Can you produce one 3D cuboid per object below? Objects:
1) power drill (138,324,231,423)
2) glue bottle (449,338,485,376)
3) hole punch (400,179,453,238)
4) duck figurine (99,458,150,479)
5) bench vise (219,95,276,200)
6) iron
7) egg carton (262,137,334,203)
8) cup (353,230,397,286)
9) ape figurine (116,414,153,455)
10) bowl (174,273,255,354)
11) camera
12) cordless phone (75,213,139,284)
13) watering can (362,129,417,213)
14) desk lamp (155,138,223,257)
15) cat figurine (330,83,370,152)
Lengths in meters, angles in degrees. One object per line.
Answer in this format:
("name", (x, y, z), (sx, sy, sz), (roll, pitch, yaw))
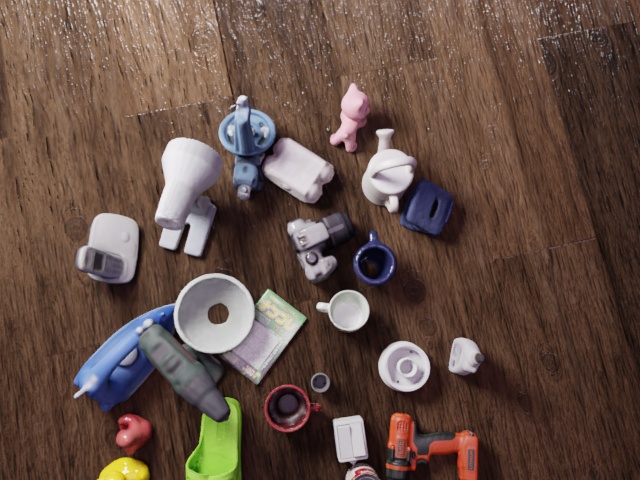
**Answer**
("power drill", (-0.251, 0.260, 1.130), (0.229, 0.208, 0.076), (42, 82, 4))
("glue bottle", (0.307, 0.242, 1.176), (0.037, 0.173, 0.078), (14, 80, 0))
("hole punch", (0.241, -0.071, 1.265), (0.101, 0.091, 0.109), (21, 81, 1))
("duck figurine", (-0.400, 0.484, 1.149), (0.104, 0.086, 0.077), (-8, 81, -4))
("bench vise", (-0.144, -0.199, 1.203), (0.121, 0.219, 0.207), (-15, 82, -5))
("iron", (-0.390, 0.225, 1.163), (0.118, 0.141, 0.258), (40, 81, 4))
("egg carton", (-0.050, -0.154, 1.276), (0.150, 0.069, 0.107), (32, 81, 3))
("cup", (0.113, 0.043, 1.239), (0.091, 0.095, 0.118), (-3, 81, -3))
("ape figurine", (-0.384, 0.397, 1.161), (0.076, 0.092, 0.078), (3, 81, -2))
("bowl", (-0.219, 0.157, 1.216), (0.167, 0.074, 0.167), (0, 81, -2))
("camera", (0.011, 0.004, 1.237), (0.137, 0.101, 0.143), (-24, 83, -6))
("cordless phone", (-0.441, 0.012, 1.173), (0.094, 0.185, 0.147), (1, 81, -2))
("watering can", (0.146, -0.149, 1.221), (0.101, 0.194, 0.173), (-28, 83, -6))
("desk lamp", (-0.274, -0.084, 1.182), (0.118, 0.213, 0.203), (14, 80, 0))
("cat figurine", (0.072, -0.275, 1.277), (0.067, 0.117, 0.128), (19, 81, 1))
